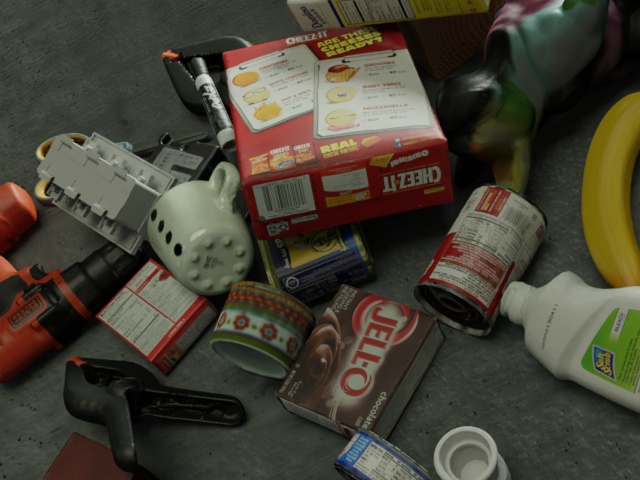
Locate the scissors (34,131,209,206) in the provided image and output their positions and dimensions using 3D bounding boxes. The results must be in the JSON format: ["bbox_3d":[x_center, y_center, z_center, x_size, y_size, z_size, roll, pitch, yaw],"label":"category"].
[{"bbox_3d":[-0.213,-0.074,1.085,0.202,0.016,0.096,4,61,26],"label":"scissors"}]

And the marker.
[{"bbox_3d":[-0.104,-0.134,1.035,0.020,0.020,0.121,-27,56,4],"label":"marker"}]

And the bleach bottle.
[{"bbox_3d":[0.242,0.074,0.736,0.251,0.068,0.102,21,94,35],"label":"bleach bottle"}]

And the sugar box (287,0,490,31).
[{"bbox_3d":[0.065,-0.237,0.940,0.176,0.048,0.093,-1,58,29],"label":"sugar box"}]

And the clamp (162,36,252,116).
[{"bbox_3d":[-0.080,-0.148,1.064,0.210,0.036,0.164,14,66,30],"label":"clamp"}]

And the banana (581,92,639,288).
[{"bbox_3d":[0.236,-0.043,0.837,0.070,0.037,0.197,-15,53,54],"label":"banana"}]

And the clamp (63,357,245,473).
[{"bbox_3d":[-0.147,0.133,0.882,0.120,0.039,0.172,-7,23,-37],"label":"clamp"}]

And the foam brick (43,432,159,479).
[{"bbox_3d":[-0.172,0.197,0.852,0.078,0.053,0.051,17,65,33],"label":"foam brick"}]

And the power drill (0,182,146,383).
[{"bbox_3d":[-0.274,0.024,1.017,0.184,0.057,0.188,-39,50,-9],"label":"power drill"}]

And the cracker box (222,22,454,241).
[{"bbox_3d":[0.009,-0.100,0.912,0.164,0.072,0.214,-12,39,0],"label":"cracker box"}]

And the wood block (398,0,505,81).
[{"bbox_3d":[0.083,-0.259,1.035,0.091,0.090,0.206,-36,51,-2],"label":"wood block"}]

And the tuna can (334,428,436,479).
[{"bbox_3d":[0.052,0.171,0.749,0.086,0.086,0.033,29,74,36],"label":"tuna can"}]

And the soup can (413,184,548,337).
[{"bbox_3d":[0.127,0.015,0.837,0.069,0.068,0.102,20,66,33],"label":"soup can"}]

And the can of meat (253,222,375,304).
[{"bbox_3d":[-0.006,0.001,0.913,0.084,0.057,0.102,-23,51,6],"label":"can of meat"}]

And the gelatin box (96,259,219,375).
[{"bbox_3d":[-0.144,0.067,0.946,0.089,0.030,0.073,30,73,39],"label":"gelatin box"}]

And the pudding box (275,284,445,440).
[{"bbox_3d":[0.032,0.098,0.838,0.090,0.039,0.113,18,66,32],"label":"pudding box"}]
